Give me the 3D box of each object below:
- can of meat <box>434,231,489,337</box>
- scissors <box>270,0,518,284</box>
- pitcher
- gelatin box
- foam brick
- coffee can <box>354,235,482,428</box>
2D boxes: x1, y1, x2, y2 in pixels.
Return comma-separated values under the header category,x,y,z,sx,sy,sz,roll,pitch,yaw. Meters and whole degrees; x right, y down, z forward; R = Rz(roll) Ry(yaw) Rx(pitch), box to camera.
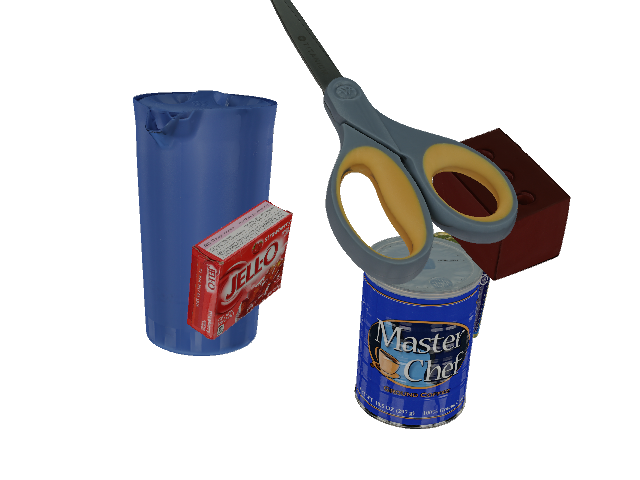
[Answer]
category,x,y,z,sx,sy,sz,roll,pitch,yaw
can of meat,0.144,0.047,1.136,0.057,0.084,0.102,7,18,-5
scissors,0.032,-0.062,0.513,0.096,0.202,0.016,-1,-40,-12
pitcher,-0.106,-0.022,1.024,0.149,0.243,0.145,-3,15,-20
gelatin box,-0.060,0.021,0.794,0.030,0.073,0.089,28,39,22
foam brick,0.113,-0.023,0.681,0.053,0.051,0.078,-21,50,-21
coffee can,0.085,0.080,0.947,0.103,0.140,0.103,2,28,-1
